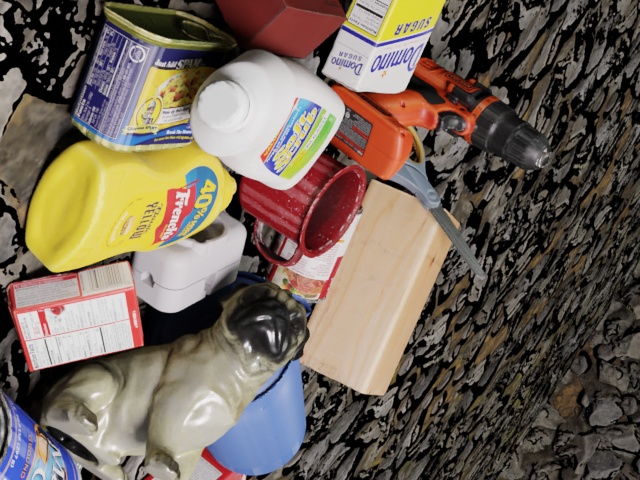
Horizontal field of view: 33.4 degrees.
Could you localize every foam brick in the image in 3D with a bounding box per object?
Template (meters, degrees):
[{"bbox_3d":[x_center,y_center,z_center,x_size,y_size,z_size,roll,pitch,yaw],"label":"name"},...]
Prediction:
[{"bbox_3d":[-0.029,-0.169,0.774,0.051,0.053,0.078,-36,162,32],"label":"foam brick"}]

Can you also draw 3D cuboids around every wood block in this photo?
[{"bbox_3d":[0.062,0.053,1.138,0.206,0.090,0.090,-66,160,-1],"label":"wood block"}]

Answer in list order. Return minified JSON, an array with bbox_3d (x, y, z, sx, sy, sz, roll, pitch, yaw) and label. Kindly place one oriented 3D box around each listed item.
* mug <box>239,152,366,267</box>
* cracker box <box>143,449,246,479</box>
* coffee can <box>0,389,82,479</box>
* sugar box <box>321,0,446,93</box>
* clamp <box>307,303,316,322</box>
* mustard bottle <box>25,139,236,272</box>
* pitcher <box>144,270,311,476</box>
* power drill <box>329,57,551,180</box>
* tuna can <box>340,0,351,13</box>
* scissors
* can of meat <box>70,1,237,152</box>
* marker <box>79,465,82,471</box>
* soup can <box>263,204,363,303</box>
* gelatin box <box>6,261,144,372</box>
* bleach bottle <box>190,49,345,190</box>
[{"bbox_3d":[-0.023,-0.033,0.958,0.093,0.082,0.117,-10,128,-59],"label":"mug"},{"bbox_3d":[-0.169,0.324,1.115,0.213,0.072,0.164,-39,149,-36],"label":"cracker box"},{"bbox_3d":[-0.239,0.163,0.750,0.102,0.103,0.140,-50,155,-18],"label":"coffee can"},{"bbox_3d":[0.071,-0.209,0.886,0.093,0.048,0.176,-13,129,-58],"label":"sugar box"},{"bbox_3d":[-0.013,0.049,1.131,0.171,0.039,0.120,-49,150,-34],"label":"clamp"},{"bbox_3d":[-0.124,-0.033,0.791,0.191,0.058,0.096,-14,140,-58],"label":"mustard bottle"},{"bbox_3d":[-0.086,0.143,1.010,0.243,0.149,0.145,81,24,-60],"label":"pitcher"},{"bbox_3d":[0.106,-0.109,1.016,0.187,0.185,0.057,-16,133,-44],"label":"power drill"},{"bbox_3d":[0.056,-0.222,0.944,0.086,0.034,0.086,-44,153,-30],"label":"tuna can"},{"bbox_3d":[0.092,-0.046,1.063,0.096,0.202,0.016,-4,153,-35],"label":"scissors"},{"bbox_3d":[-0.114,-0.109,0.723,0.101,0.057,0.084,-12,131,-59],"label":"can of meat"},{"bbox_3d":[-0.218,0.199,0.937,0.020,0.020,0.121,2,117,-63],"label":"marker"},{"bbox_3d":[-0.007,0.001,1.047,0.068,0.069,0.102,-11,128,-59],"label":"soup can"},{"bbox_3d":[-0.178,0.055,0.782,0.089,0.030,0.073,-11,140,-12],"label":"gelatin box"},{"bbox_3d":[-0.045,-0.085,0.777,0.102,0.068,0.250,-52,174,10],"label":"bleach bottle"}]
